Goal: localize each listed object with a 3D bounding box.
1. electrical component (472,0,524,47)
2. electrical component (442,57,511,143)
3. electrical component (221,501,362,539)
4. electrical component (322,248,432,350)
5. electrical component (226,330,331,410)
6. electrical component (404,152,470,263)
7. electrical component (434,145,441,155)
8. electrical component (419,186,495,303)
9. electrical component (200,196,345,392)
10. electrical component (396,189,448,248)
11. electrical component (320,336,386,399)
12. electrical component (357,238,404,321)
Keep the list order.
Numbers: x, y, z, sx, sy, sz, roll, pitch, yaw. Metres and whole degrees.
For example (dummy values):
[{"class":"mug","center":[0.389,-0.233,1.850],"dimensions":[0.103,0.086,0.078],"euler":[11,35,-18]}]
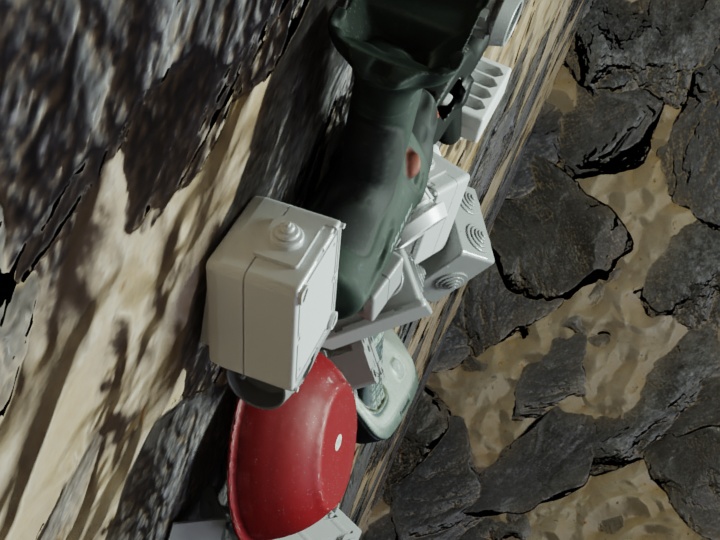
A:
[{"class":"electrical component","center":[0.100,-0.212,0.881],"dimensions":[0.066,0.055,0.048],"euler":[70,45,-78]},{"class":"electrical component","center":[0.114,-0.167,1.118],"dimensions":[0.075,0.047,0.083],"euler":[102,15,-56]},{"class":"electrical component","center":[-0.063,0.216,0.858],"dimensions":[0.121,0.063,0.078],"euler":[0,118,-47]},{"class":"electrical component","center":[0.005,0.023,0.826],"dimensions":[0.100,0.100,0.048],"euler":[45,26,-81]},{"class":"electrical component","center":[-0.049,0.038,0.702],"dimensions":[0.077,0.043,0.079],"euler":[-56,167,-47]},{"class":"electrical component","center":[0.050,-0.063,0.916],"dimensions":[0.061,0.062,0.096],"euler":[-30,147,-45]},{"class":"electrical component","center":[0.062,-0.102,1.021],"dimensions":[0.061,0.035,0.035],"euler":[-58,169,-55]},{"class":"electrical component","center":[0.072,-0.027,0.996],"dimensions":[0.100,0.048,0.099],"euler":[-37,-127,37]},{"class":"electrical component","center":[-0.049,0.007,0.579],"dimensions":[0.096,0.061,0.061],"euler":[96,17,-45]},{"class":"electrical component","center":[0.031,-0.051,0.829],"dimensions":[0.058,0.057,0.078],"euler":[-35,177,11]},{"class":"electrical component","center":[-0.016,0.080,0.905],"dimensions":[0.042,0.064,0.081],"euler":[-31,103,-75]},{"class":"electrical component","center":[0.003,-0.017,0.757],"dimensions":[0.076,0.066,0.047],"euler":[-54,168,-18]}]
